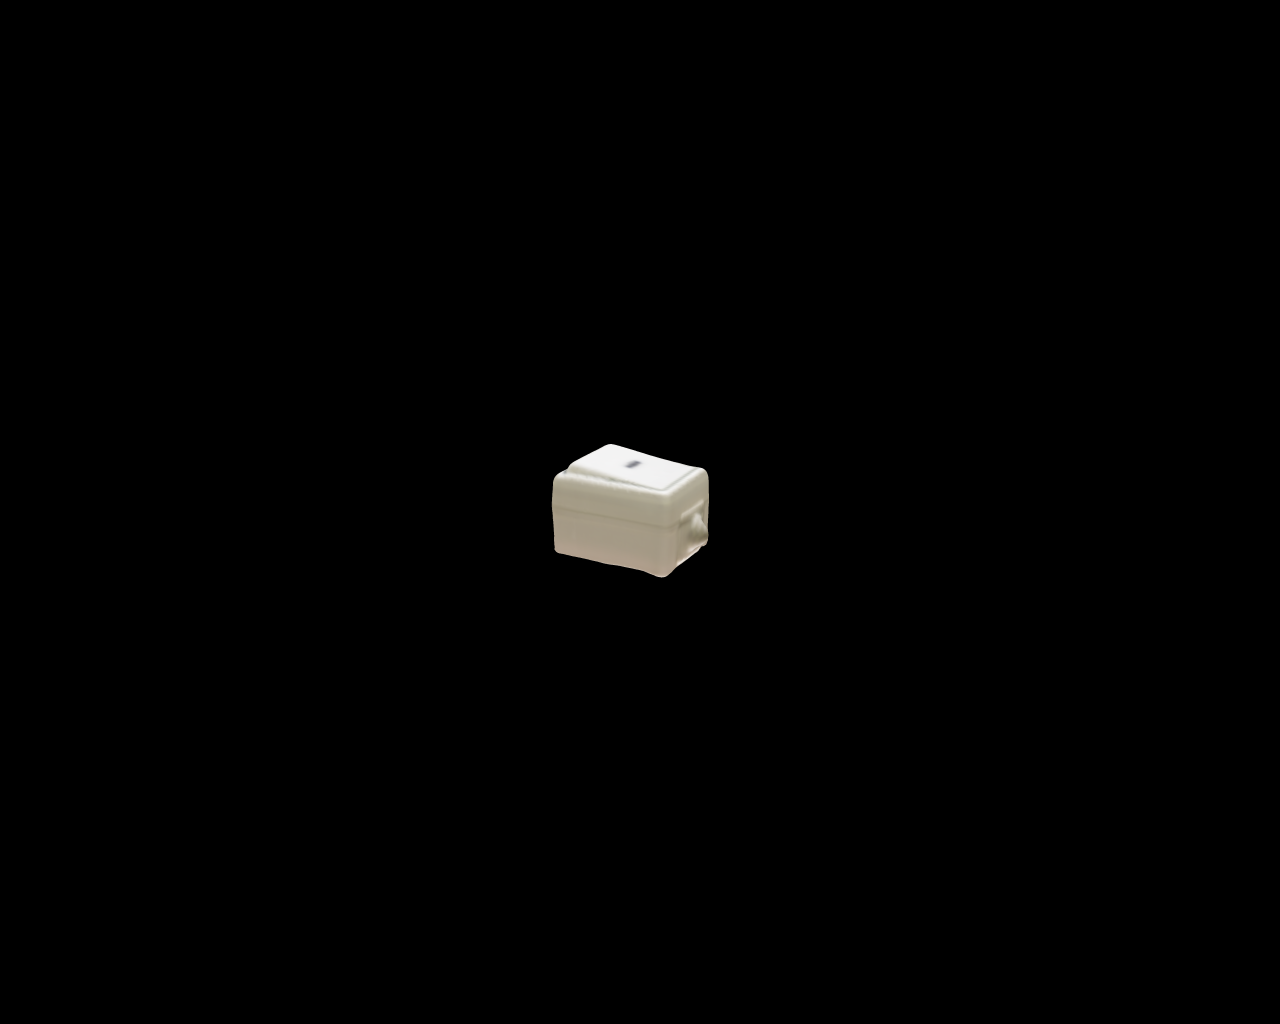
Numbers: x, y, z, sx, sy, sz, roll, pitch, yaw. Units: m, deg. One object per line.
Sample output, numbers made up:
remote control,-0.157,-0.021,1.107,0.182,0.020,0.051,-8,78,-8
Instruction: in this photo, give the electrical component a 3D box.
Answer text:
electrical component,0.001,-0.003,0.650,0.096,0.061,0.062,11,23,27
